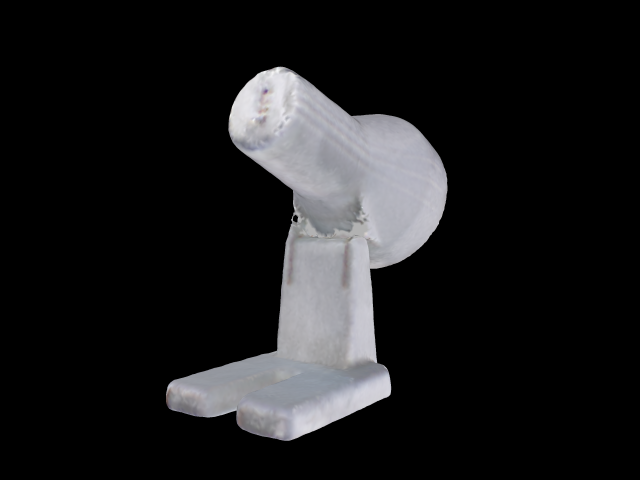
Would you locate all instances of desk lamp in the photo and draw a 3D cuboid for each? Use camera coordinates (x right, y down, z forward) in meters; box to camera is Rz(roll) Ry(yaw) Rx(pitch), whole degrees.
[{"bbox_3d":[0.004,0.001,0.400,0.117,0.213,0.204,0,0,32],"label":"desk lamp"}]
